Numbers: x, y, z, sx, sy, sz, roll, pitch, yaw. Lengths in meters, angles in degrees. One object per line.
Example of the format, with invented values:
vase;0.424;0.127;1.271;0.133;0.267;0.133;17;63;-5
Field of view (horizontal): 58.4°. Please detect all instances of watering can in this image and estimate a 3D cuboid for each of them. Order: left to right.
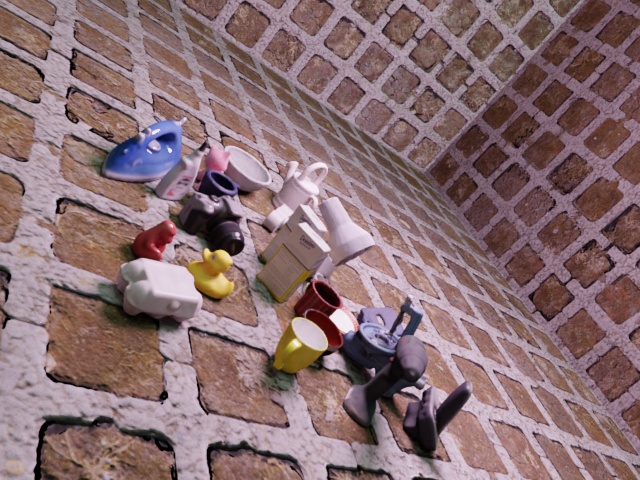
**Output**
watering can;-0.056;-0.169;1.757;0.173;0.194;0.101;45;21;8

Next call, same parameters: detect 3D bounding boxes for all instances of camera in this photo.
camera;-0.230;-0.037;1.322;0.144;0.100;0.136;20;30;-45

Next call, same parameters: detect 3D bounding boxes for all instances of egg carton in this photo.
egg carton;-0.283;0.092;1.018;0.151;0.069;0.107;18;31;-47

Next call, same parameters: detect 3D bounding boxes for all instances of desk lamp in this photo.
desk lamp;0.014;0.005;1.512;0.203;0.213;0.118;48;21;15

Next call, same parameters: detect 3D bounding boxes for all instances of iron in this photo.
iron;-0.397;-0.221;1.330;0.119;0.141;0.258;41;21;-2

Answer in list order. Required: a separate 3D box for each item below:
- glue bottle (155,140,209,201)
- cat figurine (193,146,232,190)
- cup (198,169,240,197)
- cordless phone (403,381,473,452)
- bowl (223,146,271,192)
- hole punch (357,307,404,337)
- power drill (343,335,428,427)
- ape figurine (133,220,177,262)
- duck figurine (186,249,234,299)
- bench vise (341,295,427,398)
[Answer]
glue bottle;-0.309;-0.165;1.330;0.037;0.173;0.078;49;22;18
cat figurine;-0.277;-0.190;1.516;0.067;0.117;0.127;29;24;-30
cup;-0.259;-0.113;1.428;0.091;0.095;0.118;50;22;20
cordless phone;0.286;0.376;1.305;0.094;0.185;0.148;41;21;-3
bowl;-0.228;-0.195;1.673;0.168;0.074;0.167;36;22;-16
hole punch;0.152;0.226;1.495;0.101;0.091;0.108;26;26;-36
power drill;0.146;0.289;1.194;0.075;0.208;0.230;43;21;2
ape figurine;-0.313;0.001;1.113;0.076;0.092;0.078;42;21;2
duck figurine;-0.213;0.063;1.177;0.104;0.086;0.077;40;21;-4
bench vise;0.184;0.242;1.338;0.207;0.219;0.121;39;21;-7
